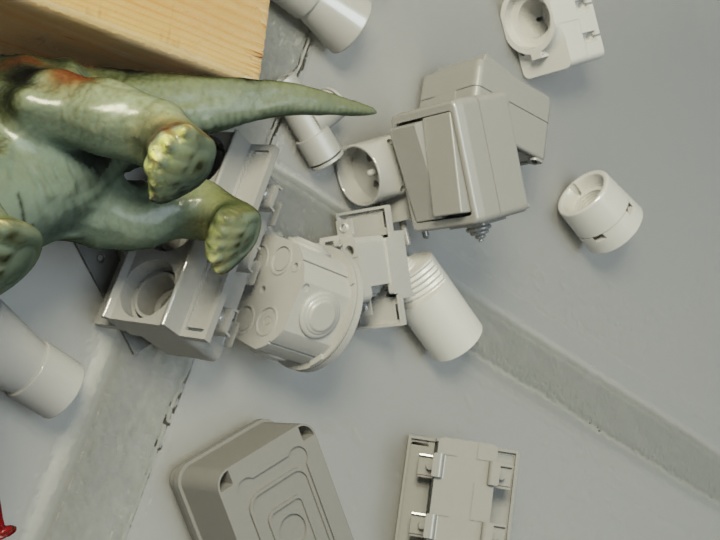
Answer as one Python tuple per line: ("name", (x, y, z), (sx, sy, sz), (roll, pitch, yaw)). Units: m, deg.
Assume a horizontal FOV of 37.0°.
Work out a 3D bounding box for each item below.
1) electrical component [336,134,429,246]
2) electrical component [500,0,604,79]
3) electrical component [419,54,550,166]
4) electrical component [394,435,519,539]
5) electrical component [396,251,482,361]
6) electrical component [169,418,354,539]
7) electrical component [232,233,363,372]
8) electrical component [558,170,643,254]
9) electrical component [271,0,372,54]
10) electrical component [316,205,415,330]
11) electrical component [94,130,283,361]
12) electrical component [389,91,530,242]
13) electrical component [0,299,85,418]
("electrical component", (0.030, -0.057, 0.753), (0.077, 0.043, 0.079), (-22, 100, -40))
("electrical component", (0.152, -0.205, 0.869), (0.056, 0.050, 0.089), (-22, 99, -40))
("electrical component", (0.097, -0.114, 0.804), (0.096, 0.062, 0.061), (20, 72, -37))
("electrical component", (0.065, 0.178, 0.735), (0.079, 0.063, 0.121), (8, 77, 2))
("electrical component", (0.047, 0.021, 0.759), (0.081, 0.043, 0.043), (54, 55, -22))
("electrical component", (-0.056, 0.154, 0.647), (0.078, 0.057, 0.113), (-27, 103, -39))
("electrical component", (-0.041, 0.019, 0.658), (0.051, 0.080, 0.080), (23, 71, -41))
("electrical component", (0.197, -0.049, 0.888), (0.047, 0.055, 0.055), (43, 60, -24))
("electrical component", (-0.030, -0.180, 0.719), (0.065, 0.044, 0.044), (31, 66, -29))
("electrical component", (0.000, 0.000, 0.712), (0.064, 0.042, 0.081), (-8, 90, -55))
("electrical component", (-0.093, -0.014, 0.624), (0.063, 0.079, 0.121), (47, 54, -53))
("electrical component", (0.065, -0.064, 0.712), (0.061, 0.062, 0.096), (-17, 97, -40))
("electrical component", (-0.179, 0.049, 0.566), (0.065, 0.044, 0.044), (42, 60, -34))
